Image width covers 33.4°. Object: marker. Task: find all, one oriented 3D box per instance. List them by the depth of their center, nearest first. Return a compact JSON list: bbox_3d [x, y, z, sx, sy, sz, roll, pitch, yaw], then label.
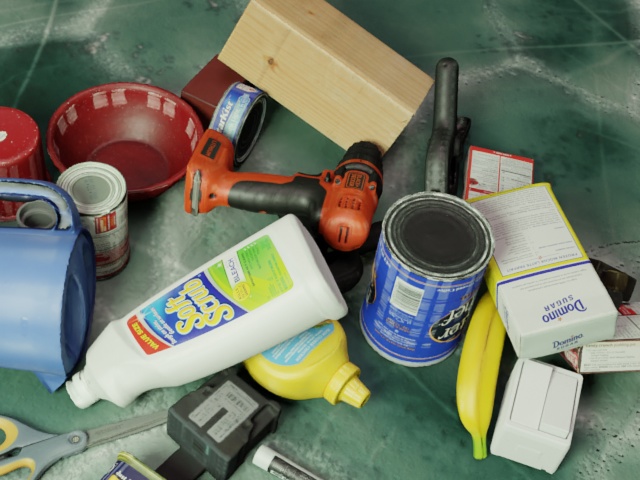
[{"bbox_3d":[-0.003,0.214,0.920,0.121,0.020,0.020,28,53,14],"label":"marker"}]

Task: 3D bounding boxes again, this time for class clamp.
[{"bbox_3d":[-0.007,0.001,1.052,0.165,0.036,0.209,19,32,12],"label":"clamp"},{"bbox_3d":[0.139,-0.098,1.160,0.039,0.120,0.171,2,69,25],"label":"clamp"}]

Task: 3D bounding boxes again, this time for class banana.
[{"bbox_3d":[0.155,0.104,1.004,0.037,0.069,0.197,8,50,15],"label":"banana"}]

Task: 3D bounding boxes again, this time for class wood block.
[{"bbox_3d":[0.008,-0.184,1.153,0.206,0.091,0.090,36,38,-2],"label":"wood block"}]

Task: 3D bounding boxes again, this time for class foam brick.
[{"bbox_3d":[-0.114,-0.158,1.185,0.051,0.053,0.078,27,53,13],"label":"foam brick"}]

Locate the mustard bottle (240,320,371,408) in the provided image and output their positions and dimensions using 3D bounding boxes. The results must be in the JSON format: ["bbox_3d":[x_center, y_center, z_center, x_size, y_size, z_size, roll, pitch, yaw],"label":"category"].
[{"bbox_3d":[-0.033,0.093,0.989,0.192,0.058,0.096,35,49,19],"label":"mustard bottle"}]

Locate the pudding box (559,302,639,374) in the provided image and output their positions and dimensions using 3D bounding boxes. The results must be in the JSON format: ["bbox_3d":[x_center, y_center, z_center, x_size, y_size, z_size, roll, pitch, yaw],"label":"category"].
[{"bbox_3d":[0.283,0.093,1.023,0.113,0.039,0.090,-3,20,-8],"label":"pudding box"}]

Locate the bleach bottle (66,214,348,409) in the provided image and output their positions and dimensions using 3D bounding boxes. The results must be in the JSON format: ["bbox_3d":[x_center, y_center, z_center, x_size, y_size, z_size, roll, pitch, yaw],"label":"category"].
[{"bbox_3d":[-0.107,0.080,0.930,0.251,0.068,0.103,-31,53,6],"label":"bleach bottle"}]

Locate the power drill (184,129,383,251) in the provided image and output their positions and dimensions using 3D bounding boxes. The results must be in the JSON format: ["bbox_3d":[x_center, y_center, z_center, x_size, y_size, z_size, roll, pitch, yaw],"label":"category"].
[{"bbox_3d":[-0.031,-0.062,1.059,0.187,0.057,0.184,9,29,4],"label":"power drill"}]

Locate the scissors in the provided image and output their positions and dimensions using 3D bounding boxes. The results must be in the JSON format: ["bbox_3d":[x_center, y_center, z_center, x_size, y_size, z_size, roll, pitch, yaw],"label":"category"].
[{"bbox_3d":[-0.229,0.166,0.930,0.201,0.016,0.096,-28,59,-29],"label":"scissors"}]

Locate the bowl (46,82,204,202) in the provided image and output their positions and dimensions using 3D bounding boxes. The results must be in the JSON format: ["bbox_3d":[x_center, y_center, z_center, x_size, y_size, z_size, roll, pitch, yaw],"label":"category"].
[{"bbox_3d":[-0.202,-0.092,1.117,0.162,0.055,0.162,4,51,-5],"label":"bowl"}]

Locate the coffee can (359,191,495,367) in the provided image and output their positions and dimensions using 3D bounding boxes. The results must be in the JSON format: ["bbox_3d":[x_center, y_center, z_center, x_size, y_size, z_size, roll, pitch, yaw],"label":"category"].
[{"bbox_3d":[0.097,0.039,0.999,0.102,0.140,0.103,4,50,-5],"label":"coffee can"}]

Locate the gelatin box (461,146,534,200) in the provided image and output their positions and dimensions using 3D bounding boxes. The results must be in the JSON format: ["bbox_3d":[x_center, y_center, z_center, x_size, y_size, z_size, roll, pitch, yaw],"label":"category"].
[{"bbox_3d":[0.193,-0.056,1.161,0.073,0.030,0.089,12,51,0],"label":"gelatin box"}]

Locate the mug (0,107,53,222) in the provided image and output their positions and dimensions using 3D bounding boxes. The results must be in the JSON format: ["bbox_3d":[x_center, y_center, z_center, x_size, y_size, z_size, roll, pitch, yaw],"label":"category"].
[{"bbox_3d":[-0.331,-0.080,1.072,0.117,0.081,0.093,3,52,-6],"label":"mug"}]

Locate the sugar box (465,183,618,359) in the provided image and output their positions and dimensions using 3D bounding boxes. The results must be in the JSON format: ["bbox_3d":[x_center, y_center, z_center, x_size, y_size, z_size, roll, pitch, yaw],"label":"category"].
[{"bbox_3d":[0.202,0.026,1.005,0.093,0.048,0.176,-13,49,-3],"label":"sugar box"}]

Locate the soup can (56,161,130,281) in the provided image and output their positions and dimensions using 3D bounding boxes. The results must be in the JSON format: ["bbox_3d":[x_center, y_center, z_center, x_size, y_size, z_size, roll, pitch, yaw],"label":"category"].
[{"bbox_3d":[-0.217,-0.017,1.024,0.068,0.102,0.068,4,51,-5],"label":"soup can"}]

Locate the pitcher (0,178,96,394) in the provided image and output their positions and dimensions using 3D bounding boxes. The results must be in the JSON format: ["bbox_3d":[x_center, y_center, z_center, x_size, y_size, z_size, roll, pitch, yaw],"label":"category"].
[{"bbox_3d":[-0.325,0.035,0.944,0.243,0.145,0.149,5,54,0],"label":"pitcher"}]

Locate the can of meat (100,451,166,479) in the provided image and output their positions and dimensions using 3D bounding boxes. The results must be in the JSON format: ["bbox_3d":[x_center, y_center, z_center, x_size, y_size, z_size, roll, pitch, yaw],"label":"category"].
[{"bbox_3d":[-0.149,0.235,0.859,0.102,0.057,0.083,31,56,17],"label":"can of meat"}]

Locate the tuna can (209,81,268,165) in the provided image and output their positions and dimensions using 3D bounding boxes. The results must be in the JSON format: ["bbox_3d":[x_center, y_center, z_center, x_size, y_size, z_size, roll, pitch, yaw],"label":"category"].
[{"bbox_3d":[-0.088,-0.124,1.139,0.034,0.086,0.086,23,52,9],"label":"tuna can"}]
